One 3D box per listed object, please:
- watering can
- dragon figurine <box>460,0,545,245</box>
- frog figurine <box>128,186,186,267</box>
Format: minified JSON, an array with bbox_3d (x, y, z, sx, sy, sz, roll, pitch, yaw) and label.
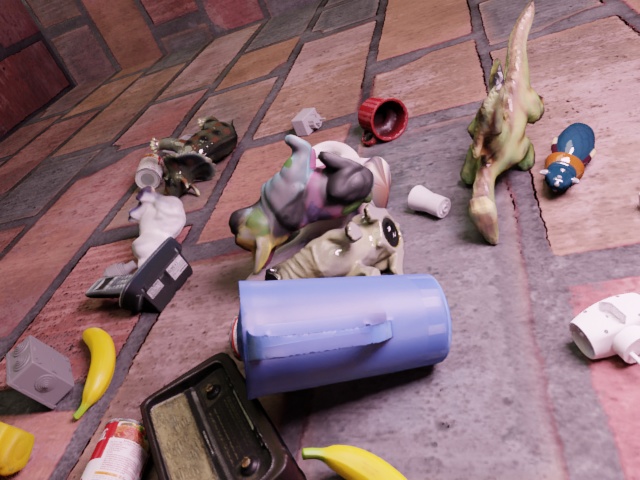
[{"bbox_3d":[0.003,-0.046,0.913,0.224,0.102,0.355,1,55,28],"label":"watering can"},{"bbox_3d":[0.281,-0.199,0.782,0.122,0.409,0.243,8,3,19],"label":"dragon figurine"},{"bbox_3d":[-0.336,-0.014,1.083,0.136,0.122,0.162,-36,63,22],"label":"frog figurine"}]
